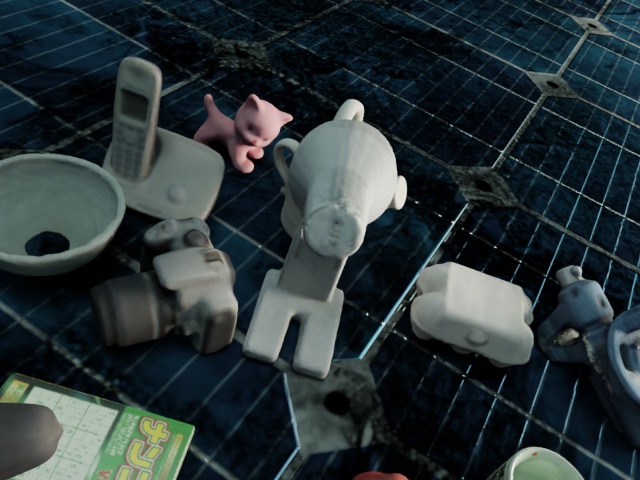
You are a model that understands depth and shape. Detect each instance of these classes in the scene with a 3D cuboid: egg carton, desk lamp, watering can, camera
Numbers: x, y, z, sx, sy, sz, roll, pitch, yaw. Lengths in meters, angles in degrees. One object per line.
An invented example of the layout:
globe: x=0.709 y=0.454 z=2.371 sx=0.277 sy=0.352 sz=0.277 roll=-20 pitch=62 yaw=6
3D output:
egg carton: x=0.184 y=0.091 z=0.692 sx=0.150 sy=0.069 sz=0.107 roll=19 pitch=44 yaw=0
desk lamp: x=0.006 y=0.002 z=0.615 sx=0.118 sy=0.213 sz=0.203 roll=16 pitch=44 yaw=-3
watering can: x=0.024 y=-0.086 z=0.722 sx=0.173 sy=0.194 sz=0.101 roll=13 pitch=44 yaw=-6
camera: x=-0.166 y=0.046 z=0.594 sx=0.137 sy=0.101 sz=0.143 roll=-11 pitch=51 yaw=-28

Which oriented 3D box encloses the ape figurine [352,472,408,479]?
ape figurine: x=0.052 y=0.231 z=0.493 sx=0.078 sy=0.092 sz=0.076 roll=17 pitch=44 yaw=-2

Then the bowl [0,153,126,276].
bowl: x=-0.300 y=-0.017 z=0.629 sx=0.167 sy=0.075 sz=0.167 roll=10 pitch=45 yaw=-10

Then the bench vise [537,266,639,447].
bench vise: x=0.344 y=0.100 z=0.630 sx=0.122 sy=0.220 sz=0.207 roll=-29 pitch=61 yaw=-37

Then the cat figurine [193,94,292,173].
cat figurine: x=-0.110 y=-0.164 z=0.808 sx=0.127 sy=0.118 sz=0.067 roll=22 pitch=44 yaw=4

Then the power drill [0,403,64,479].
power drill: x=-0.278 y=0.169 z=0.357 sx=0.230 sy=0.208 sz=0.075 roll=-1 pitch=47 yaw=-19

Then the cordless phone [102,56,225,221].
cordless phone: x=-0.184 y=-0.115 z=0.686 sx=0.147 sy=0.185 sz=0.094 roll=18 pitch=44 yaw=0
